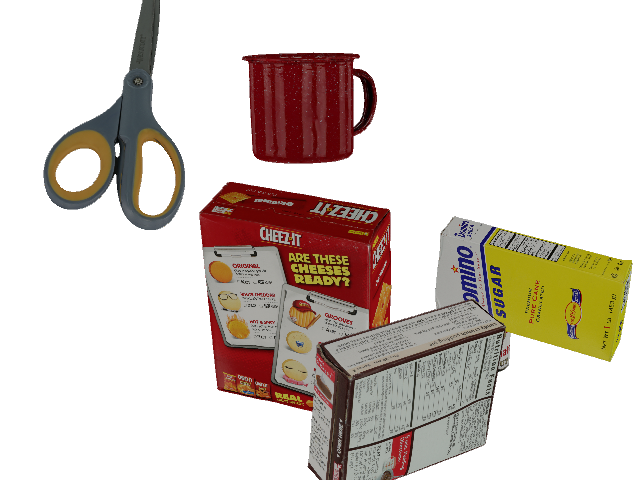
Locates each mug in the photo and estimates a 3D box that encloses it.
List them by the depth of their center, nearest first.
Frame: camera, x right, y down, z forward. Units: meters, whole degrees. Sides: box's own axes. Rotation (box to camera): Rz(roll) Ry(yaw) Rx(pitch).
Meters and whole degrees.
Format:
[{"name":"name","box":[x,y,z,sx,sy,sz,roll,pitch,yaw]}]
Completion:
[{"name":"mug","box":[-0.005,-0.108,0.855,0.117,0.081,0.093,-10,15,-34]}]

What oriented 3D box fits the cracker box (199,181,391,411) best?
[{"name":"cracker box","box":[-0.019,0.060,1.007,0.164,0.214,0.072,10,36,17]}]

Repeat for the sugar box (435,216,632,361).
[{"name":"sugar box","box":[0.197,0.045,1.006,0.176,0.093,0.048,13,34,21]}]

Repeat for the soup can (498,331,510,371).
[{"name":"soup can","box":[0.203,0.106,1.327,0.068,0.102,0.068,-1,19,0]}]

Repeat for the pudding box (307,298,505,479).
[{"name":"pudding box","box":[0.050,0.091,0.621,0.113,0.090,0.039,-15,33,-30]}]

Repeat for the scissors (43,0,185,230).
[{"name":"scissors","box":[-0.138,-0.093,0.698,0.096,0.202,0.016,-7,-28,-14]}]
